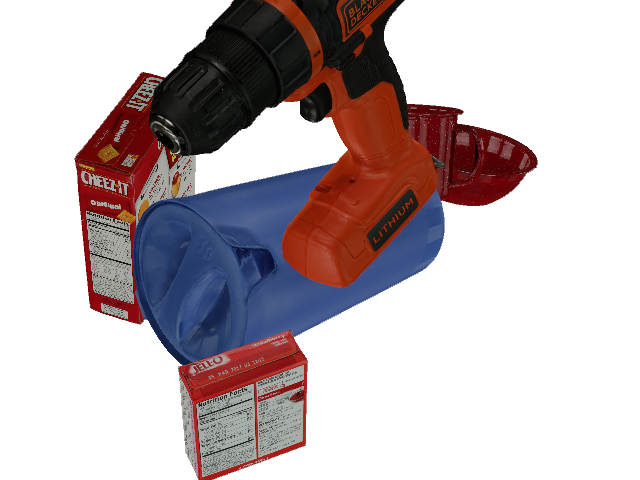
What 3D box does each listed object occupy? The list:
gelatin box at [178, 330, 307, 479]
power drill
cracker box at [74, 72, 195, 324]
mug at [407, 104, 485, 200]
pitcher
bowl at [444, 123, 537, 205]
[{"bbox_3d":[-0.046,0.101,0.649,0.073,0.089,0.030,-17,47,-19],"label":"gelatin box"},{"bbox_3d":[0.000,-0.061,0.558,0.057,0.184,0.187,29,-29,31],"label":"power drill"},{"bbox_3d":[-0.193,-0.045,1.137,0.072,0.214,0.164,14,44,9],"label":"cracker box"},{"bbox_3d":[0.093,-0.079,0.972,0.117,0.081,0.093,7,13,20],"label":"mug"},{"bbox_3d":[-0.023,0.008,0.849,0.242,0.145,0.149,-19,43,-41],"label":"pitcher"},{"bbox_3d":[0.161,-0.083,1.214,0.162,0.055,0.162,7,25,-4],"label":"bowl"}]
